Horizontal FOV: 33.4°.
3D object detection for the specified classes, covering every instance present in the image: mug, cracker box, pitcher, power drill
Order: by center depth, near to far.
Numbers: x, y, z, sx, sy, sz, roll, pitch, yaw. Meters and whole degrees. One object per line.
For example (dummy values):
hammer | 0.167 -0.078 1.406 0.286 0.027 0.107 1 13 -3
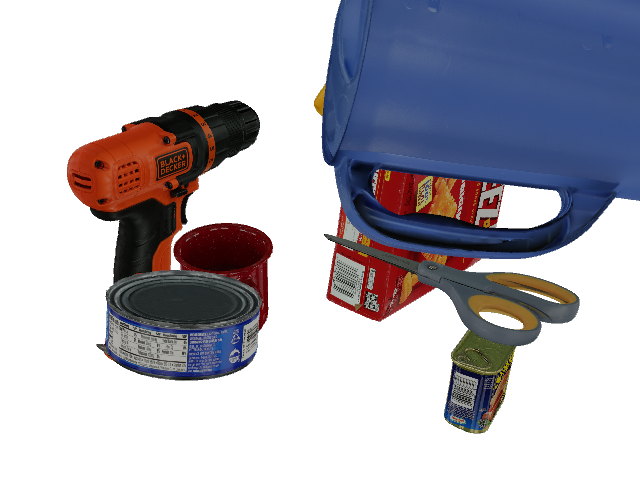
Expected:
pitcher | 0.124 -0.078 0.597 0.242 0.149 0.145 10 35 -8
power drill | -0.110 -0.007 0.817 0.057 0.188 0.184 15 27 35
mug | -0.084 0.046 1.006 0.093 0.081 0.117 -18 35 -29
cracker box | 0.103 -0.035 1.027 0.072 0.164 0.213 24 30 30

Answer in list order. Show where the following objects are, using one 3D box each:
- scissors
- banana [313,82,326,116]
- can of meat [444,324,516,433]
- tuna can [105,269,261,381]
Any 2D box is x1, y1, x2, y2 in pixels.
scissors | 0.082 0.034 0.766 0.202 0.016 0.096 12 27 17
banana | 0.057 -0.173 0.860 0.070 0.197 0.037 -13 -50 42
can of meat | 0.177 0.152 1.182 0.057 0.084 0.102 17 28 20
tuna can | -0.076 0.046 0.594 0.086 0.034 0.086 4 17 -2
